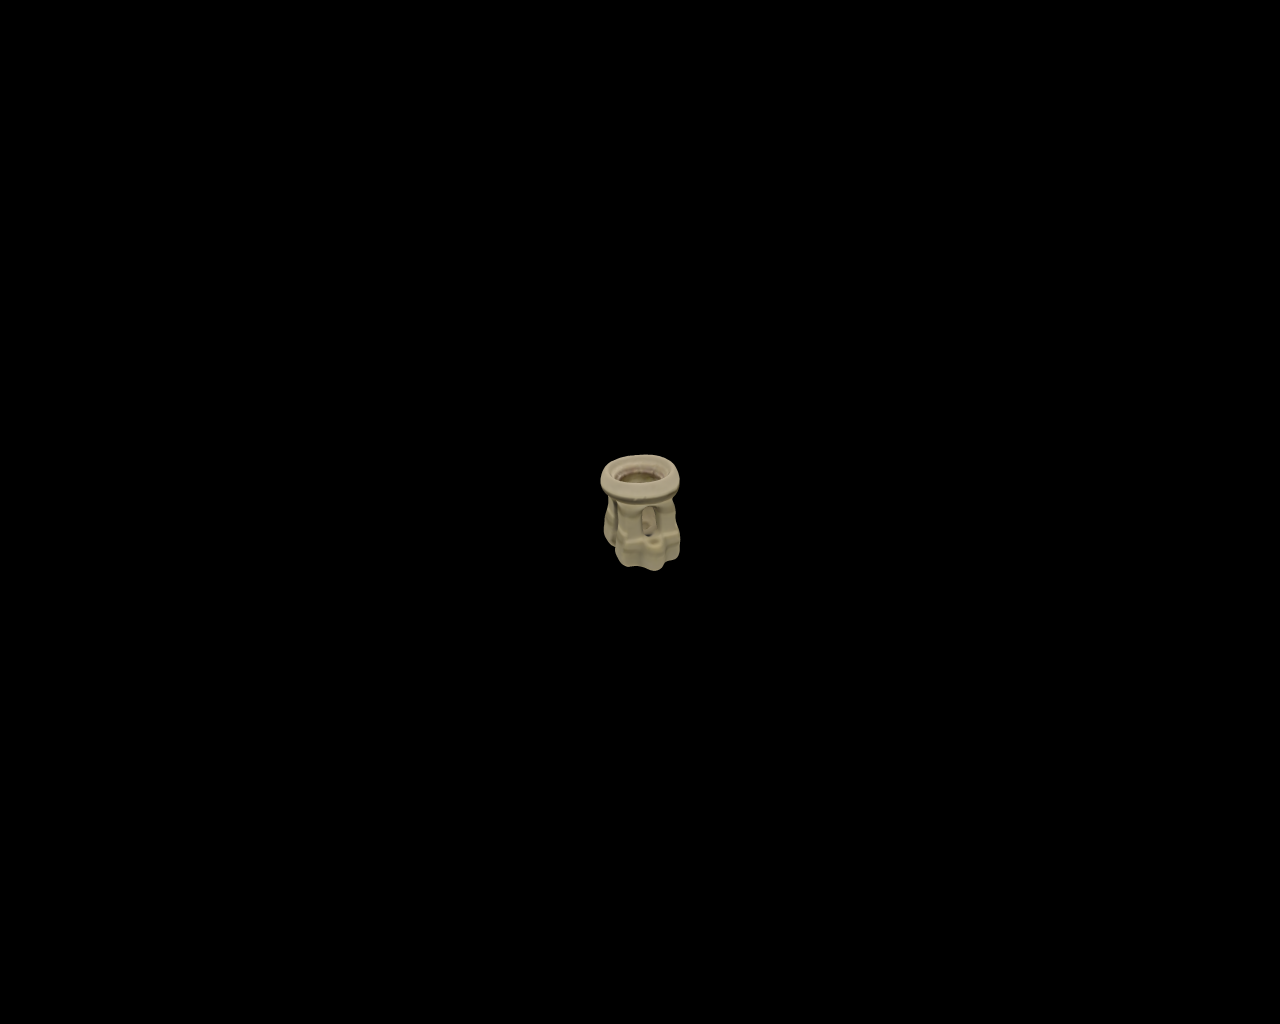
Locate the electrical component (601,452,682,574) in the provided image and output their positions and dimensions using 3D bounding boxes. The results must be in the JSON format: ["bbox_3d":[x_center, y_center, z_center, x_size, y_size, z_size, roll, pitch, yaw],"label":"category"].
[{"bbox_3d":[0.001,-0.003,0.650,0.048,0.055,0.066,-9,30,-16],"label":"electrical component"}]
